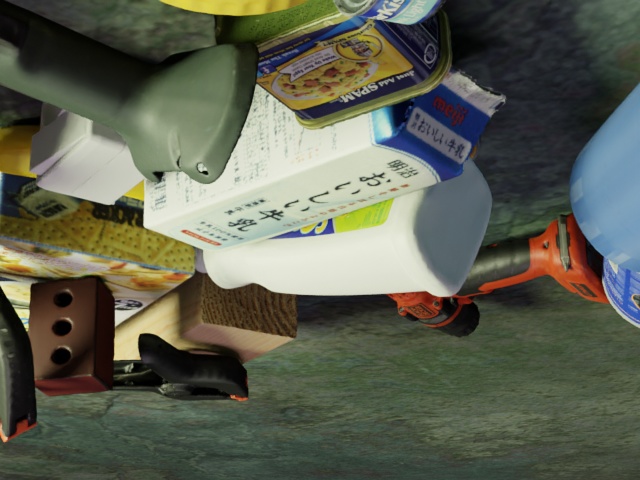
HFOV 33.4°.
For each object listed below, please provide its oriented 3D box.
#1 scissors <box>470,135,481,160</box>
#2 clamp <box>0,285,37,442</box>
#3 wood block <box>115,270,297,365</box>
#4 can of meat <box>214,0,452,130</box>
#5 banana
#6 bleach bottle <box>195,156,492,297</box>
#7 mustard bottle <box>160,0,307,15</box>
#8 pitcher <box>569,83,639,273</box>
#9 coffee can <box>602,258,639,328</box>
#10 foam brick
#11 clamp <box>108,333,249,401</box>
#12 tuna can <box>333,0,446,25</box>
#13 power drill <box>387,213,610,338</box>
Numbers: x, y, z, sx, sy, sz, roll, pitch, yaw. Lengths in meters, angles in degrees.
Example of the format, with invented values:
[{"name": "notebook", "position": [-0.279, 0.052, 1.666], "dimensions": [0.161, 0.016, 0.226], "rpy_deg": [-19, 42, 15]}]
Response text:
[{"name": "scissors", "position": [0.064, -0.042, 0.795], "dimensions": [0.096, 0.016, 0.202], "rpy_deg": [3, 158, -6]}, {"name": "clamp", "position": [-0.254, 0.040, 0.751], "dimensions": [0.165, 0.210, 0.036], "rpy_deg": [-2, -162, 45]}, {"name": "wood block", "position": [-0.112, 0.066, 0.952], "dimensions": [0.090, 0.090, 0.207], "rpy_deg": [12, 155, -31]}, {"name": "can of meat", "position": [0.006, -0.110, 0.570], "dimensions": [0.102, 0.057, 0.083], "rpy_deg": [-15, 152, 30]}, {"name": "banana", "position": [-0.148, -0.050, 0.741], "dimensions": [0.197, 0.037, 0.070], "rpy_deg": [12, 175, -26]}, {"name": "bleach bottle", "position": [-0.005, 0.001, 0.759], "dimensions": [0.251, 0.102, 0.068], "rpy_deg": [-10, 129, 42]}, {"name": "mustard bottle", "position": [-0.034, -0.166, 0.425], "dimensions": [0.096, 0.058, 0.192], "rpy_deg": [6, 157, -7]}, {"name": "pitcher", "position": [0.250, -0.068, 0.620], "dimensions": [0.149, 0.145, 0.243], "rpy_deg": [15, 159, -6]}, {"name": "coffee can", "position": [0.266, 0.003, 0.806], "dimensions": [0.103, 0.103, 0.140], "rpy_deg": [-7, 157, 12]}, {"name": "foam brick", "position": [-0.185, 0.073, 0.799], "dimensions": [0.053, 0.078, 0.051], "rpy_deg": [-6, 157, 4]}, {"name": "clamp", "position": [-0.118, 0.108, 0.885], "dimensions": [0.171, 0.039, 0.120], "rpy_deg": [10, 161, -39]}, {"name": "tuna can", "position": [0.034, -0.138, 0.464], "dimensions": [0.033, 0.086, 0.086], "rpy_deg": [5, 157, -20]}, {"name": "power drill", "position": [0.160, 0.038, 0.946], "dimensions": [0.188, 0.057, 0.184], "rpy_deg": [-13, 155, 26]}]
